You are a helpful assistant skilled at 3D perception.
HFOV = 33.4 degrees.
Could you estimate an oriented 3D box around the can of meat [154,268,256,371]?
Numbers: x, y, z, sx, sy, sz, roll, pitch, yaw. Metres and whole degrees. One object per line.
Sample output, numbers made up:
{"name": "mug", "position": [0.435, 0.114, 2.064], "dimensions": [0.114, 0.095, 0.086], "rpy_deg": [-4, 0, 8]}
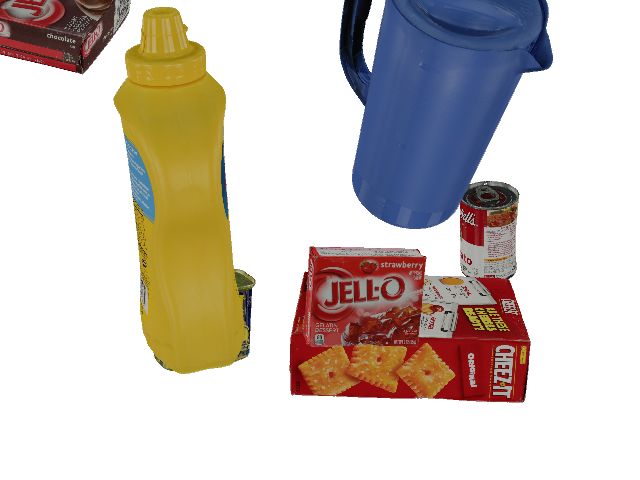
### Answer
{"name": "can of meat", "position": [-0.119, 0.080, 1.079], "dimensions": [0.101, 0.084, 0.058], "rpy_deg": [-6, 20, -29]}

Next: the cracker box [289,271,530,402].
{"name": "cracker box", "position": [0.082, 0.091, 1.028], "dimensions": [0.213, 0.072, 0.164], "rpy_deg": [2, 18, 3]}

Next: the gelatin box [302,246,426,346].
{"name": "gelatin box", "position": [0.033, 0.044, 0.822], "dimensions": [0.089, 0.073, 0.030], "rpy_deg": [1, 14, -10]}

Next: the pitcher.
{"name": "pitcher", "position": [0.092, -0.130, 0.942], "dimensions": [0.145, 0.149, 0.243], "rpy_deg": [-1, -39, -13]}

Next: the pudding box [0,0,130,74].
{"name": "pudding box", "position": [-0.204, -0.176, 0.817], "dimensions": [0.090, 0.039, 0.113], "rpy_deg": [14, 36, 3]}

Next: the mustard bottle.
{"name": "mustard bottle", "position": [-0.077, -0.030, 0.578], "dimensions": [0.058, 0.192, 0.096], "rpy_deg": [-8, 29, -11]}

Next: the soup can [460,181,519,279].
{"name": "soup can", "position": [0.198, -0.010, 1.251], "dimensions": [0.068, 0.102, 0.068], "rpy_deg": [-4, 30, 2]}
